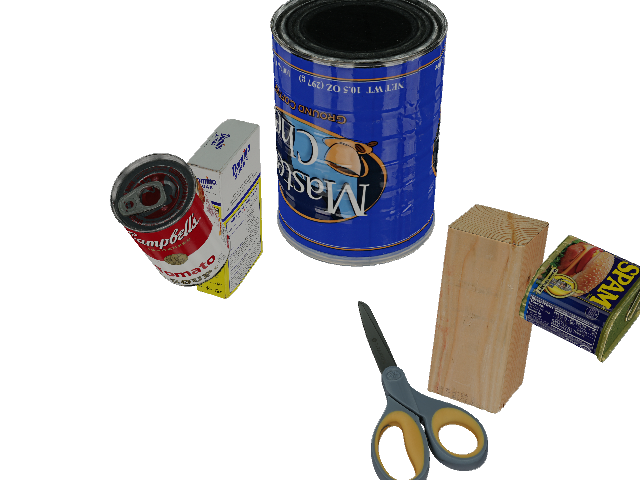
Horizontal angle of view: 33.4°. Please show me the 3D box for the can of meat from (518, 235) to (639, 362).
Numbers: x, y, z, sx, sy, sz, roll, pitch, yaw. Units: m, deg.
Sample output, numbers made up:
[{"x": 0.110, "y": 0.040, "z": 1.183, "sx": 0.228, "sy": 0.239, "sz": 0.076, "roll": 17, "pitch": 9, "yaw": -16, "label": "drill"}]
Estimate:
[{"x": 0.239, "y": 0.049, "z": 0.957, "sx": 0.084, "sy": 0.057, "sz": 0.101, "roll": 27, "pitch": 46, "yaw": 27, "label": "can of meat"}]

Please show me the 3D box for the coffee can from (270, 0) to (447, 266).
[{"x": 0.023, "y": -0.070, "z": 0.654, "sx": 0.103, "sy": 0.140, "sz": 0.103, "roll": 0, "pitch": 37, "yaw": 0, "label": "coffee can"}]

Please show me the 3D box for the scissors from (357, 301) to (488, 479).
[{"x": 0.078, "y": 0.115, "z": 0.839, "sx": 0.096, "sy": 0.016, "sz": 0.201, "roll": -3, "pitch": 40, "yaw": 4, "label": "scissors"}]

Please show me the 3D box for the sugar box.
[{"x": -0.100, "y": -0.033, "z": 1.139, "sx": 0.048, "sy": 0.176, "sz": 0.093, "roll": 14, "pitch": 41, "yaw": 18, "label": "sugar box"}]

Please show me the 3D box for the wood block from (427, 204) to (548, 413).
[{"x": 0.189, "y": 0.077, "z": 1.210, "sx": 0.090, "sy": 0.206, "sz": 0.090, "roll": 16, "pitch": 25, "yaw": 25, "label": "wood block"}]

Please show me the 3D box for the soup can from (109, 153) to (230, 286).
[{"x": -0.116, "y": -0.014, "z": 0.845, "sx": 0.068, "sy": 0.068, "sz": 0.102, "roll": 0, "pitch": -27, "yaw": 13, "label": "soup can"}]
